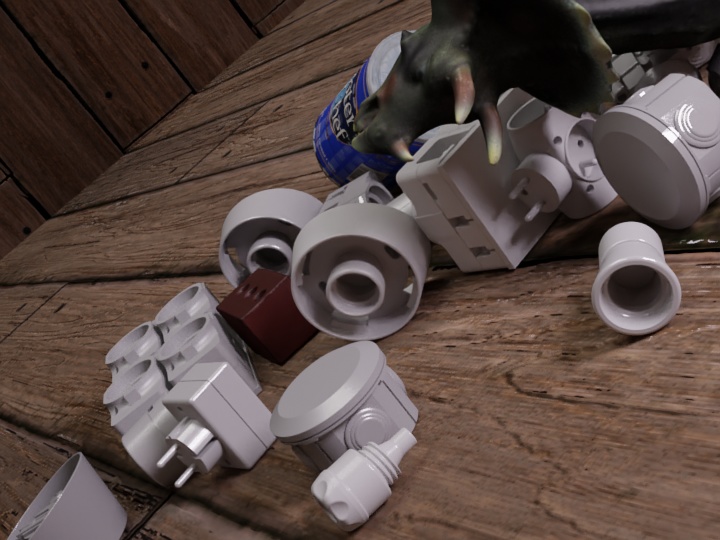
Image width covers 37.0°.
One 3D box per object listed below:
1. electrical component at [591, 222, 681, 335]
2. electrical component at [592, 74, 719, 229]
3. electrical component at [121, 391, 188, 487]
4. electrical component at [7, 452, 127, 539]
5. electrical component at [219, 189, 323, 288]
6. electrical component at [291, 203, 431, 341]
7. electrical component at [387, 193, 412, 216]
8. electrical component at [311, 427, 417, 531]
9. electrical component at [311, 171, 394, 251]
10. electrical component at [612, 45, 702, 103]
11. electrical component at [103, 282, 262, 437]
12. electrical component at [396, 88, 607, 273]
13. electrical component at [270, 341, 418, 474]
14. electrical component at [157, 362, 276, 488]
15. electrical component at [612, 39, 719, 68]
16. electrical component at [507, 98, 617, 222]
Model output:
[{"bbox_3d":[0.145,0.001,0.572,0.044,0.044,0.065,-30,15,22],"label":"electrical component"},{"bbox_3d":[0.177,-0.068,0.616,0.051,0.080,0.080,-37,18,-16],"label":"electrical component"},{"bbox_3d":[-0.140,0.124,0.783,0.047,0.055,0.055,-44,19,-5],"label":"electrical component"},{"bbox_3d":[-0.216,0.184,0.760,0.099,0.064,0.099,-33,19,13],"label":"electrical component"},{"bbox_3d":[-0.074,-0.021,0.945,0.099,0.099,0.064,-30,26,22],"label":"electrical component"},{"bbox_3d":[0.000,0.000,0.758,0.099,0.099,0.064,-30,26,23],"label":"electrical component"},{"bbox_3d":[0.049,-0.045,0.853,0.081,0.043,0.043,-34,19,10],"label":"electrical component"},{"bbox_3d":[0.005,0.109,0.580,0.061,0.035,0.035,-41,18,-16],"label":"electrical component"},{"bbox_3d":[-0.001,-0.040,0.921,0.056,0.050,0.089,-28,21,28],"label":"electrical component"},{"bbox_3d":[0.208,-0.131,0.745,0.066,0.048,0.055,-39,34,21],"label":"electrical component"},{"bbox_3d":[-0.153,0.080,0.900,0.105,0.060,0.186,-38,18,-1],"label":"electrical component"},{"bbox_3d":[0.105,-0.080,0.759,0.150,0.089,0.062,-48,21,-28],"label":"electrical component"},{"bbox_3d":[-0.010,0.084,0.640,0.080,0.051,0.080,-33,19,13],"label":"electrical component"},{"bbox_3d":[-0.105,0.112,0.727,0.076,0.065,0.047,-48,21,-29],"label":"electrical component"},{"bbox_3d":[0.223,-0.172,0.827,0.100,0.048,0.099,-34,19,10],"label":"electrical component"},{"bbox_3d":[0.126,-0.065,0.705,0.079,0.077,0.044,-48,21,-26],"label":"electrical component"}]
